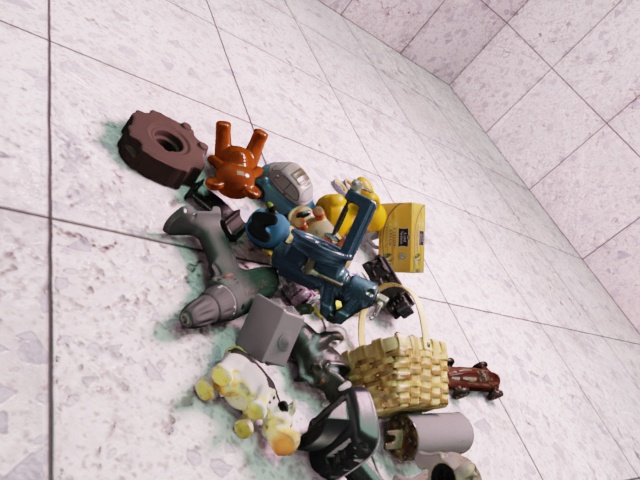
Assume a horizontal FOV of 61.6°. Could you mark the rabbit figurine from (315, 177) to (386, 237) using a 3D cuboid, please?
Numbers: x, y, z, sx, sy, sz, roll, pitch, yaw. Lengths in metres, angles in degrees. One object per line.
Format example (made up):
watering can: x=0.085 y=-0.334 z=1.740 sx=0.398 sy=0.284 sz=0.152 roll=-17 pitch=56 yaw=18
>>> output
rabbit figurine: x=0.079 y=-0.065 z=1.238 sx=0.173 sy=0.162 sz=0.122 roll=4 pitch=38 yaw=-25

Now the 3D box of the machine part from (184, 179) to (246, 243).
machine part: x=-0.199 y=-0.056 z=1.039 sx=0.139 sy=0.039 sz=0.084 roll=44 pitch=35 yaw=-2

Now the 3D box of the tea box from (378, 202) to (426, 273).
tea box: x=0.198 y=-0.004 z=1.306 sx=0.068 sy=0.098 sz=0.169 roll=5 pitch=85 yaw=-49

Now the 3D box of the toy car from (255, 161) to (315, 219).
toy car: x=-0.071 y=-0.116 z=1.188 sx=0.161 sy=0.103 sz=0.109 roll=47 pitch=45 yaw=4

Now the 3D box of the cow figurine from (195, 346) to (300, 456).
cow figurine: x=-0.090 y=0.231 z=0.779 sx=0.167 sy=0.068 sz=0.098 roll=44 pitch=24 yaw=0

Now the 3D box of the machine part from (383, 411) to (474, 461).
machine part: x=0.198 y=0.347 z=0.959 sx=0.243 sy=0.079 sz=0.079 roll=13 pitch=41 yaw=-39

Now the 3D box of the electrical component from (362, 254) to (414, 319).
electrical component: x=0.158 y=0.110 z=1.193 sx=0.134 sy=0.058 sz=0.114 roll=61 pitch=9 yaw=30

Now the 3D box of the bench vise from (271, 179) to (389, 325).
bench vise: x=0.039 y=0.017 z=0.930 sx=0.224 sy=0.240 sz=0.129 roll=26 pitch=6 yaw=20

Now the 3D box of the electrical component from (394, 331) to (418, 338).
electrical component: x=0.191 y=0.239 z=1.117 sx=0.119 sy=0.047 sz=0.075 roll=30 pitch=32 yaw=-22

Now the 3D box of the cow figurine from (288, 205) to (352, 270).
cow figurine: x=-0.002 y=-0.003 z=1.099 sx=0.195 sy=0.085 sz=0.127 roll=51 pitch=-11 yaw=37

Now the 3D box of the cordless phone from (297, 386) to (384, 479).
cordless phone: x=0.064 y=0.316 z=0.768 sx=0.184 sy=0.146 sz=0.089 roll=46 pitch=38 yaw=10

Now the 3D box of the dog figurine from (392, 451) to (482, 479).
dog figurine: x=0.238 y=0.399 z=0.859 sx=0.190 sy=0.172 sz=0.121 roll=12 pitch=53 yaw=-31

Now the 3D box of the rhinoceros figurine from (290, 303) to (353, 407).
rhinoceros figurine: x=-0.009 y=0.195 z=0.910 sx=0.190 sy=0.073 sz=0.112 roll=48 pitch=29 yaw=9

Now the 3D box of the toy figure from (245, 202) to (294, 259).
toy figure: x=-0.096 y=-0.020 z=1.011 sx=0.089 sy=0.082 sz=0.180 roll=50 pitch=1 yaw=12

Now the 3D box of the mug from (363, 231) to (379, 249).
mug: x=0.119 y=-0.023 z=1.346 sx=0.107 sy=0.081 sz=0.109 roll=-18 pitch=78 yaw=-45

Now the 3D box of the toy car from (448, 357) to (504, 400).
toy car: x=0.342 y=0.310 z=1.205 sx=0.202 sy=0.053 sz=0.089 roll=18 pitch=42 yaw=-39

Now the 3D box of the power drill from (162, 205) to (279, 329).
power drill: x=-0.180 y=0.040 z=0.898 sx=0.207 sy=0.086 sz=0.232 roll=51 pitch=29 yaw=21

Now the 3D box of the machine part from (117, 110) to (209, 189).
machine part: x=-0.305 y=-0.181 z=1.053 sx=0.179 sy=0.056 sz=0.179 roll=29 pitch=34 yaw=-22

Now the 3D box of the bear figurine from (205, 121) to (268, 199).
bear figurine: x=-0.169 y=-0.160 z=1.087 sx=0.120 sy=0.131 sz=0.196 roll=11 pitch=15 yaw=-10
